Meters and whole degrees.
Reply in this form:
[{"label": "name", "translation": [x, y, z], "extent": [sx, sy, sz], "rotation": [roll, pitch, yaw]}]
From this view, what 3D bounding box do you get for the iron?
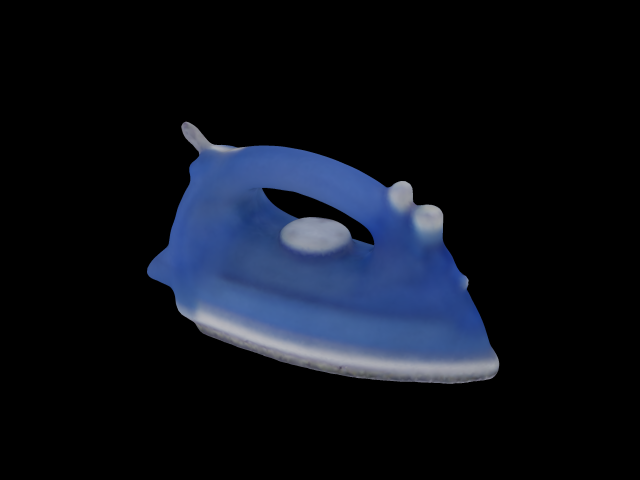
[{"label": "iron", "translation": [0.004, 0.001, 0.400], "extent": [0.257, 0.141, 0.119], "rotation": [13, 32, 22]}]
